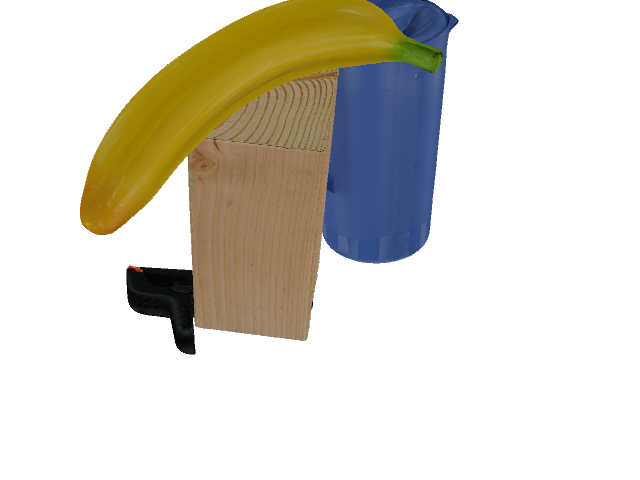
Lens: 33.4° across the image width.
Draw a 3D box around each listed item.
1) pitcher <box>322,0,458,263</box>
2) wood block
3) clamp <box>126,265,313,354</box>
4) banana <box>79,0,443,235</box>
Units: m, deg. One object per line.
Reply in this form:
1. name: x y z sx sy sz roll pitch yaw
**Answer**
1. pitcher: 0.042 -0.100 0.998 0.149 0.243 0.144 8 36 15
2. wood block: -0.043 -0.027 0.775 0.091 0.090 0.206 8 -41 2
3. clamp: -0.136 0.062 1.077 0.210 0.036 0.164 12 20 36
4. banana: -0.038 -0.073 0.513 0.197 0.070 0.037 -29 -34 -16
